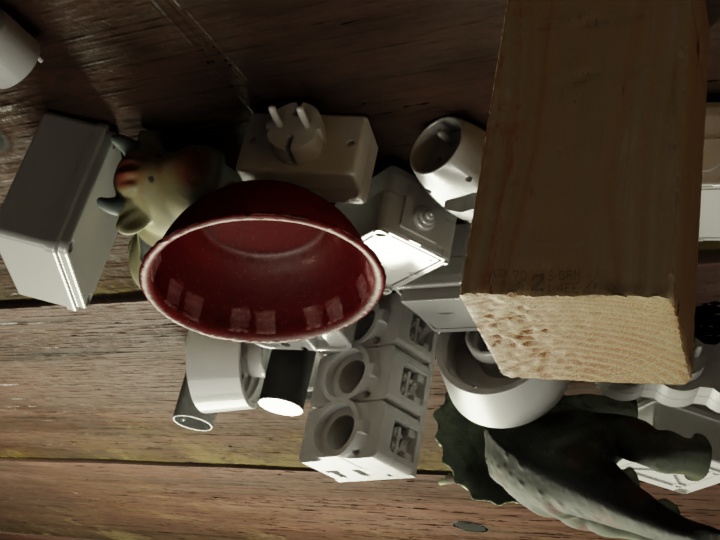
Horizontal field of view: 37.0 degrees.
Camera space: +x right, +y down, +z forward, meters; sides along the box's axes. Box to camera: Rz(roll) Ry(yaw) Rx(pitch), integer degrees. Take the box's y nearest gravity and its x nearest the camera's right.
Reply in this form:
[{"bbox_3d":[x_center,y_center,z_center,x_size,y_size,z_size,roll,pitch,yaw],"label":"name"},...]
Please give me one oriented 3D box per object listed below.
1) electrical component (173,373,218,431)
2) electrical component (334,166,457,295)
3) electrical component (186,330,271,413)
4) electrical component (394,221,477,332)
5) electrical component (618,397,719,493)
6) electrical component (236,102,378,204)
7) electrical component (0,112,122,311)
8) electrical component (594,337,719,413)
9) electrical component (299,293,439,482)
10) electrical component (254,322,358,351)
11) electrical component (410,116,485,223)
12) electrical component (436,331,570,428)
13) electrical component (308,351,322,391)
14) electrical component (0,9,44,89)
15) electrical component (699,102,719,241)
[{"bbox_3d":[-0.161,0.121,1.127,0.043,0.077,0.079,20,152,-15],"label":"electrical component"},{"bbox_3d":[0.025,-0.032,0.765,0.062,0.061,0.096,25,151,-24],"label":"electrical component"},{"bbox_3d":[-0.114,0.079,0.998,0.060,0.108,0.108,-1,151,12],"label":"electrical component"},{"bbox_3d":[0.075,0.013,0.834,0.062,0.061,0.096,-4,149,30],"label":"electrical component"},{"bbox_3d":[0.304,0.170,1.047,0.109,0.056,0.108,19,153,-12],"label":"electrical component"},{"bbox_3d":[-0.039,-0.084,0.707,0.083,0.047,0.075,4,152,16],"label":"electrical component"},{"bbox_3d":[-0.219,-0.042,0.800,0.056,0.108,0.108,15,154,2],"label":"electrical component"},{"bbox_3d":[0.264,0.076,0.885,0.138,0.052,0.073,7,152,10],"label":"electrical component"},{"bbox_3d":[0.007,0.101,0.934,0.089,0.150,0.062,-13,145,41],"label":"electrical component"},{"bbox_3d":[-0.050,0.031,0.925,0.095,0.059,0.053,0,151,22],"label":"electrical component"},{"bbox_3d":[0.087,-0.065,0.694,0.079,0.043,0.077,-14,143,42],"label":"electrical component"},{"bbox_3d":[0.114,0.067,0.877,0.108,0.108,0.060,-1,144,25],"label":"electrical component"},{"bbox_3d":[-0.074,0.102,1.095,0.065,0.044,0.044,-8,148,43],"label":"electrical component"},{"bbox_3d":[-0.237,-0.148,0.675,0.040,0.040,0.078,-6,148,32],"label":"electrical component"},{"bbox_3d":[0.211,-0.056,0.648,0.062,0.061,0.096,1,159,22],"label":"electrical component"}]
